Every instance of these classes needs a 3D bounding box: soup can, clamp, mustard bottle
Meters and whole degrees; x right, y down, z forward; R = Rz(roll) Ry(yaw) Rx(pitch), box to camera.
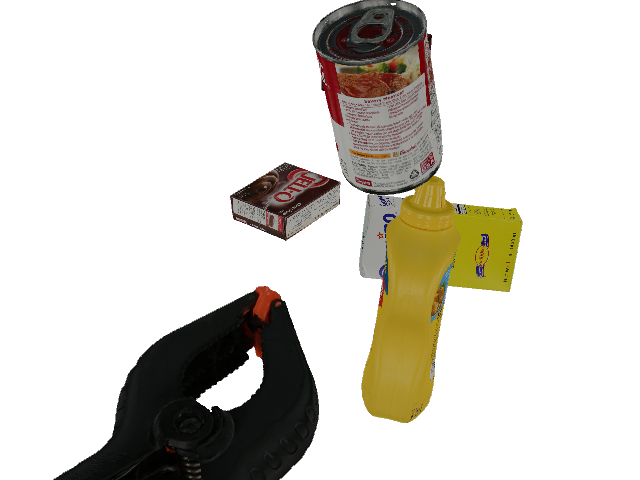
[{"bbox_3d":[0.038,-0.087,0.657,0.068,0.102,0.068,-8,42,7],"label":"soup can"},{"bbox_3d":[-0.041,0.087,0.398,0.120,0.039,0.171,24,49,17],"label":"clamp"},{"bbox_3d":[0.073,0.040,0.837,0.058,0.192,0.096,12,26,9],"label":"mustard bottle"}]

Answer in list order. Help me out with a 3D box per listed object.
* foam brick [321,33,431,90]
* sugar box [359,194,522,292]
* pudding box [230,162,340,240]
[{"bbox_3d":[0.046,-0.146,0.876,0.078,0.051,0.052,13,24,19],"label":"foam brick"},{"bbox_3d":[0.136,0.004,1.229,0.176,0.093,0.048,4,23,-3],"label":"sugar box"},{"bbox_3d":[-0.043,-0.050,1.330,0.090,0.039,0.113,21,40,32],"label":"pudding box"}]
